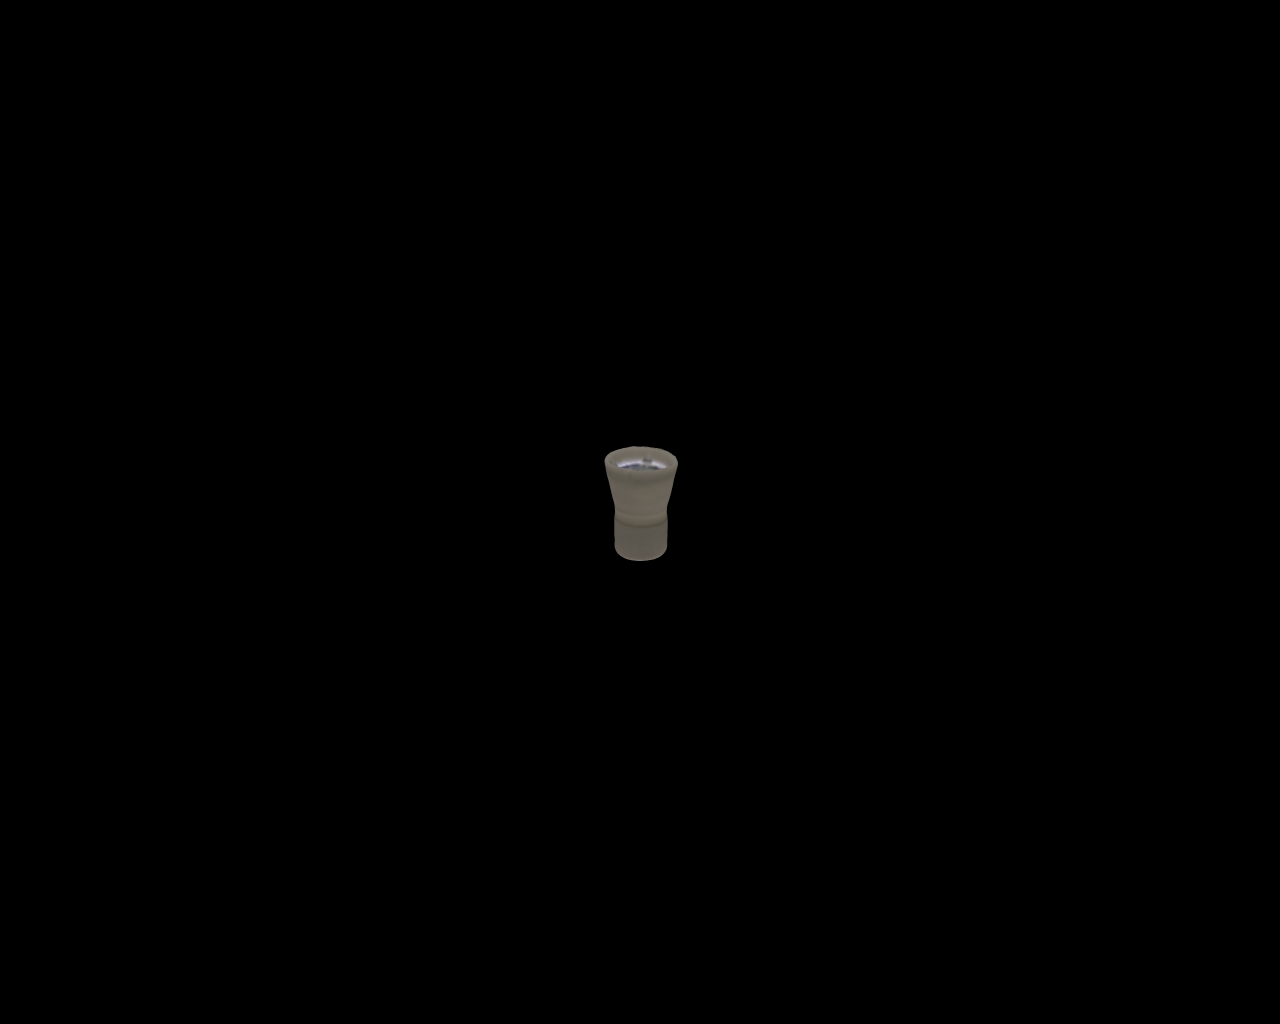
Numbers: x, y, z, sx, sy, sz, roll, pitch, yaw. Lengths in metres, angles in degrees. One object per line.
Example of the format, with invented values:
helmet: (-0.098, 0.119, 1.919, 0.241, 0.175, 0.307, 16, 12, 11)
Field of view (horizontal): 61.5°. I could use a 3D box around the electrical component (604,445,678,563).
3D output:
electrical component: (0.001, -0.003, 0.650, 0.044, 0.065, 0.044, 0, 24, 0)
